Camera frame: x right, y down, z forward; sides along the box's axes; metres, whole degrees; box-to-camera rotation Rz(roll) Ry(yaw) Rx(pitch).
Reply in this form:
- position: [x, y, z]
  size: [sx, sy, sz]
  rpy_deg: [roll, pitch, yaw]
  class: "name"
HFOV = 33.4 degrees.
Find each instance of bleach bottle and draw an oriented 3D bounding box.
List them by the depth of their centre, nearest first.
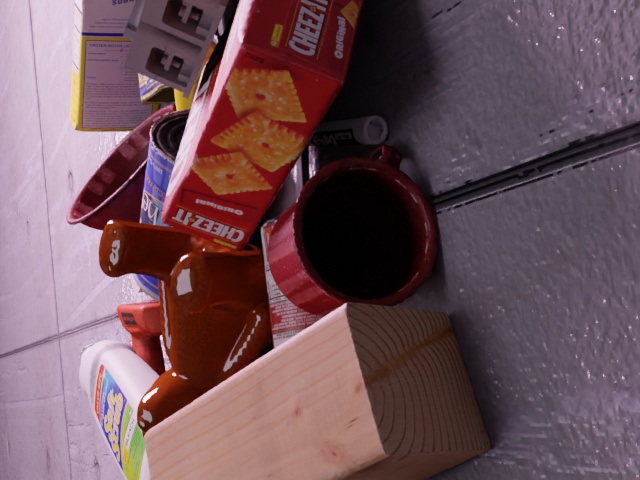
- position: [-0.186, 0.175, 1.061]
  size: [0.251, 0.067, 0.103]
  rpy_deg: [34, 116, 52]
  class: "bleach bottle"

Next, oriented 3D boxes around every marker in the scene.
- position: [0.008, -0.075, 0.746]
  size: [0.121, 0.020, 0.020]
  rpy_deg: [7, 100, 61]
  class: "marker"

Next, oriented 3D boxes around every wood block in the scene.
- position: [-0.011, 0.124, 0.659]
  size: [0.206, 0.090, 0.090]
  rpy_deg: [-36, 58, 38]
  class: "wood block"

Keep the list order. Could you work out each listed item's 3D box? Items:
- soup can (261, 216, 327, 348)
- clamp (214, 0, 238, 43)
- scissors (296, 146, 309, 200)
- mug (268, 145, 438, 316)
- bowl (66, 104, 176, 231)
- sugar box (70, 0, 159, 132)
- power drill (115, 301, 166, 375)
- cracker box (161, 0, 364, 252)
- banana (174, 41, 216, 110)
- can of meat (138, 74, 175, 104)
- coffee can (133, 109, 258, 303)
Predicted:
- position: [-0.004, 0.035, 0.740]
  size: [0.069, 0.068, 0.102]
  rpy_deg: [156, 109, -65]
  class: "soup can"
- position: [-0.097, -0.228, 0.947]
  size: [0.120, 0.039, 0.171]
  rpy_deg: [123, 136, -69]
  class: "clamp"
- position: [-0.005, 0.001, 0.803]
  size: [0.096, 0.016, 0.202]
  rpy_deg: [39, 128, 55]
  class: "scissors"
- position: [0.020, -0.007, 0.673]
  size: [0.117, 0.093, 0.082]
  rpy_deg: [-69, 13, -18]
  class: "mug"
- position: [-0.182, -0.061, 1.082]
  size: [0.162, 0.055, 0.162]
  rpy_deg: [-38, 23, 20]
  class: "bowl"
- position: [-0.219, -0.205, 1.153]
  size: [0.048, 0.093, 0.176]
  rpy_deg: [-132, 45, -54]
  class: "sugar box"
- position: [-0.172, 0.160, 1.147]
  size: [0.185, 0.057, 0.187]
  rpy_deg: [-3, 90, 62]
  class: "power drill"
- position: [-0.037, -0.115, 0.717]
  size: [0.214, 0.072, 0.164]
  rpy_deg: [128, 159, -55]
  class: "cracker box"
- position: [-0.105, -0.129, 0.951]
  size: [0.070, 0.037, 0.198]
  rpy_deg: [57, 162, 22]
  class: "banana"
- position: [-0.145, -0.182, 1.037]
  size: [0.102, 0.057, 0.084]
  rpy_deg: [172, 92, -66]
  class: "can of meat"
- position: [-0.101, -0.025, 0.904]
  size: [0.103, 0.102, 0.140]
  rpy_deg: [-122, 36, -46]
  class: "coffee can"
